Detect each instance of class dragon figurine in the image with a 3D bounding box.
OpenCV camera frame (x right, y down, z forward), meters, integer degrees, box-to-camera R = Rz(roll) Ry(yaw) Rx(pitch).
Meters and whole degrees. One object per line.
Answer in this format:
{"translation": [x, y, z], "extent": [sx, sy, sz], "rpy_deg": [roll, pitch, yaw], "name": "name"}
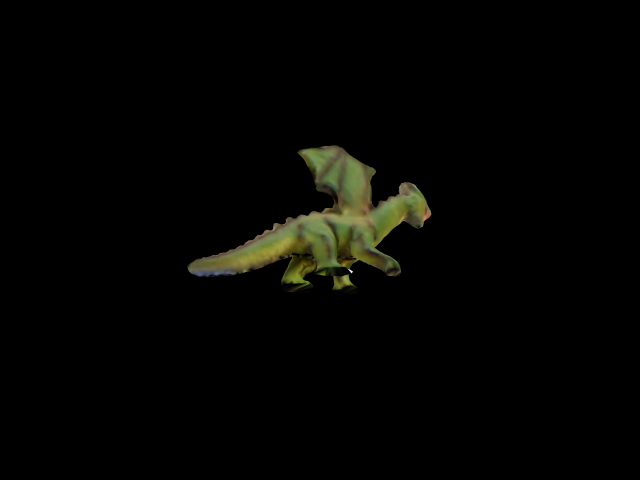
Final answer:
{"translation": [0.003, -0.043, 0.850], "extent": [0.410, 0.247, 0.120], "rpy_deg": [5, -23, -14], "name": "dragon figurine"}
